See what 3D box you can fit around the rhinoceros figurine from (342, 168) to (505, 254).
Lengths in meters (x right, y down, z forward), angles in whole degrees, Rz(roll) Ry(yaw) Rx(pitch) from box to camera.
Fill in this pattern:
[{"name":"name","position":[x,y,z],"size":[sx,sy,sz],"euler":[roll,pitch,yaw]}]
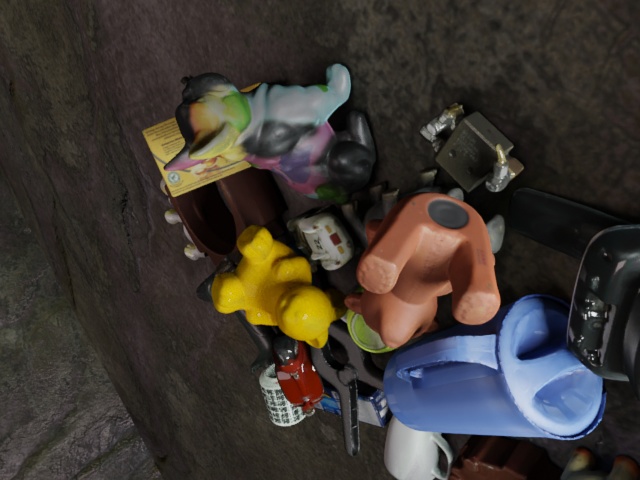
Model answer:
[{"name":"rhinoceros figurine","position":[0.108,-0.015,0.591],"size":[0.190,0.073,0.112],"euler":[0,114,51]}]

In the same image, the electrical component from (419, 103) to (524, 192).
[{"name":"electrical component","position":[0.143,-0.088,0.517],"size":[0.102,0.045,0.078],"euler":[52,143,9]}]

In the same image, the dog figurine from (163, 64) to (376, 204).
[{"name":"dog figurine","position":[-0.058,-0.103,0.604],"size":[0.109,0.219,0.191],"euler":[-1,114,55]}]

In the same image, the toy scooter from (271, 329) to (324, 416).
[{"name":"toy scooter","position":[-0.029,0.196,0.848],"size":[0.184,0.075,0.135],"euler":[-33,-74,-82]}]

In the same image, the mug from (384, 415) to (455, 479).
[{"name":"mug","position":[0.143,0.288,0.773],"size":[0.110,0.081,0.107],"euler":[25,123,48]}]

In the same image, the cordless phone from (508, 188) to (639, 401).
[{"name":"cordless phone","position":[0.239,0.038,0.482],"size":[0.184,0.089,0.146],"euler":[35,141,47]}]

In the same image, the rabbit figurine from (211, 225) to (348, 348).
[{"name":"rabbit figurine","position":[-0.041,0.080,0.684],"size":[0.162,0.122,0.173],"euler":[39,174,-32]}]

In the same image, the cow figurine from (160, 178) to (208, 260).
[{"name":"cow figurine","position":[-0.232,-0.048,0.989],"size":[0.098,0.068,0.167],"euler":[-7,113,47]}]

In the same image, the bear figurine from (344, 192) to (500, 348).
[{"name":"bear figurine","position":[0.082,0.052,0.512],"size":[0.120,0.132,0.195],"euler":[21,135,2]}]

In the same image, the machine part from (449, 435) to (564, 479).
[{"name":"machine part","position":[0.255,0.335,0.692],"size":[0.180,0.056,0.179],"euler":[30,137,33]}]

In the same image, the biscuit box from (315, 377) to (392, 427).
[{"name":"biscuit box","position":[0.043,0.247,0.879],"size":[0.203,0.063,0.059],"euler":[-7,111,53]}]

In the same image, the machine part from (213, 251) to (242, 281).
[{"name":"machine part","position":[-0.099,0.077,0.844],"size":[0.079,0.079,0.243],"euler":[40,174,25]}]

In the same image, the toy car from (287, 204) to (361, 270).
[{"name":"toy car","position":[-0.001,-0.002,0.707],"size":[0.073,0.056,0.202],"euler":[60,169,-7]}]

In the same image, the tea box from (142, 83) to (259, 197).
[{"name":"tea box","position":[-0.133,-0.134,0.716],"size":[0.068,0.170,0.098],"euler":[-86,-23,-75]}]

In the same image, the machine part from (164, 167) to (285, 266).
[{"name":"machine part","position":[-0.157,-0.068,0.868],"size":[0.201,0.087,0.201],"euler":[-19,99,54]}]

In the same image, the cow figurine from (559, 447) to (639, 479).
[{"name":"cow figurine","position":[0.302,0.341,0.575],"size":[0.086,0.127,0.194],"euler":[-1,113,54]}]

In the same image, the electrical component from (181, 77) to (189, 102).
[{"name":"electrical component","position":[-0.187,-0.216,0.847],"size":[0.094,0.021,0.063],"euler":[39,141,25]}]

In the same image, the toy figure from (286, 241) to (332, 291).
[{"name":"toy figure","position":[-0.015,0.076,0.827],"size":[0.154,0.058,0.064],"euler":[57,149,-5]}]

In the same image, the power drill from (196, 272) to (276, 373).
[{"name":"power drill","position":[-0.145,0.147,1.033],"size":[0.232,0.086,0.207],"euler":[-33,81,53]}]
